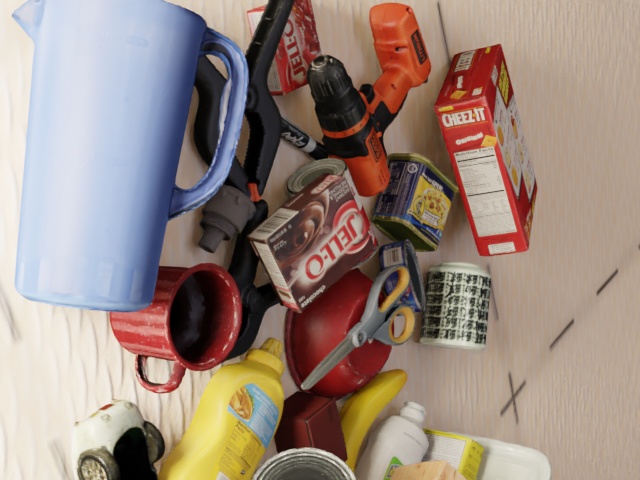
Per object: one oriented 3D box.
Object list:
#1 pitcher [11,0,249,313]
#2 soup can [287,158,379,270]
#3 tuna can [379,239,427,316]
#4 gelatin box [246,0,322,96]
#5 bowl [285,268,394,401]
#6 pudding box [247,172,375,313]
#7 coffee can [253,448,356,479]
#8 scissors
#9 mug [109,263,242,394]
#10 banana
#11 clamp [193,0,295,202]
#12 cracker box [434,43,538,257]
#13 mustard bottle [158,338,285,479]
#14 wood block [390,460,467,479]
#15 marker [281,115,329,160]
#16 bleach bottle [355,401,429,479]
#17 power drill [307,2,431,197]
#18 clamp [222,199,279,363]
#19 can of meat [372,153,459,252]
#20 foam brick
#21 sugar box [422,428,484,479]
[{"bbox_3d":[-0.160,-0.068,0.841,0.144,0.149,0.243,8,89,-58],"label":"pitcher"},{"bbox_3d":[0.013,-0.026,1.116,0.068,0.069,0.102,-48,127,-38],"label":"soup can"},{"bbox_3d":[0.095,0.044,1.223,0.086,0.034,0.086,-14,90,-77],"label":"tuna can"},{"bbox_3d":[-0.033,-0.197,1.077,0.073,0.030,0.089,-31,116,-46],"label":"gelatin box"},{"bbox_3d":[0.033,0.101,1.160,0.161,0.055,0.162,-6,97,-51],"label":"bowl"},{"bbox_3d":[-0.007,0.001,1.039,0.113,0.039,0.090,-39,121,-25],"label":"pudding box"},{"bbox_3d":[-0.013,0.286,1.040,0.102,0.103,0.140,-48,149,-39],"label":"coffee can"},{"bbox_3d":[0.049,0.110,1.121,0.201,0.016,0.096,-54,131,-34],"label":"scissors"},{"bbox_3d":[-0.131,0.076,0.929,0.093,0.082,0.117,23,74,-50],"label":"mug"},{"bbox_3d":[0.042,0.218,1.187,0.069,0.037,0.197,39,57,-28],"label":"banana"},{"bbox_3d":[-0.073,-0.142,1.010,0.164,0.036,0.210,-26,114,-32],"label":"clamp"},{"bbox_3d":[0.210,-0.111,1.326,0.164,0.072,0.213,-65,139,-55],"label":"cracker box"},{"bbox_3d":[-0.082,0.177,1.016,0.096,0.058,0.191,53,53,-41],"label":"mustard bottle"},{"bbox_3d":[0.091,0.344,1.115,0.090,0.090,0.205,42,56,-16],"label":"wood block"},{"bbox_3d":[-0.028,-0.110,1.097,0.121,0.020,0.020,31,69,-49],"label":"marker"},{"bbox_3d":[0.072,0.304,1.213,0.102,0.068,0.250,44,57,-32],"label":"bleach bottle"},{"bbox_3d":[0.053,-0.168,1.143,0.187,0.057,0.184,-62,146,-32],"label":"power drill"},{"bbox_3d":[-0.068,0.059,1.044,0.120,0.039,0.171,47,59,-36],"label":"clamp"},{"bbox_3d":[0.110,-0.042,1.247,0.102,0.058,0.084,36,67,-47],"label":"can of meat"},{"bbox_3d":[-0.011,0.206,1.114,0.052,0.051,0.078,-32,117,-47],"label":"foam brick"},{"bbox_3d":[0.124,0.313,1.258,0.048,0.094,0.176,40,63,-46],"label":"sugar box"}]
